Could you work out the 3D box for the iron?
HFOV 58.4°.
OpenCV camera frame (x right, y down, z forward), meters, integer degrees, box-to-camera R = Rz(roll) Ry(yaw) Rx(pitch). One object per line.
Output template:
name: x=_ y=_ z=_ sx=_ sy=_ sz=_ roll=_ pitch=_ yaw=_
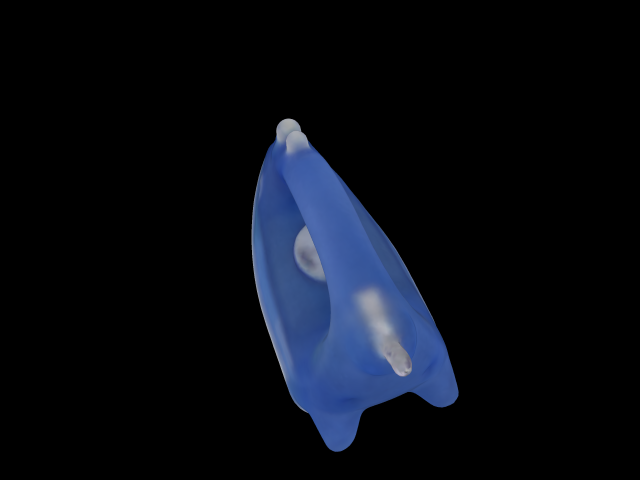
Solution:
iron: x=0.004 y=0.001 z=0.400 sx=0.119 sy=0.141 sz=0.258 roll=-20 pitch=66 yaw=-9
